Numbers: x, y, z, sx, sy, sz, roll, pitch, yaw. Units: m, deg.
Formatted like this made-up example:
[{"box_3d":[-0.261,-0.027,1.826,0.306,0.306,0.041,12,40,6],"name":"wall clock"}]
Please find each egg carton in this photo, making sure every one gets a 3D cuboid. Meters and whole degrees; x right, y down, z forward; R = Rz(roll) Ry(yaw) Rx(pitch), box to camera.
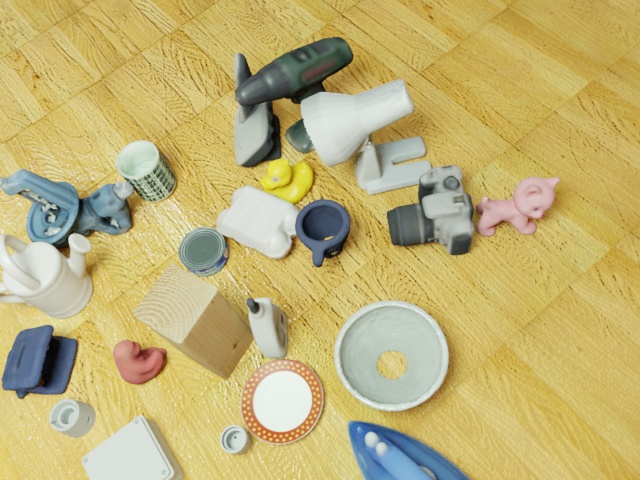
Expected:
[{"box_3d":[-0.104,-0.031,1.012,0.150,0.069,0.107,23,69,20],"name":"egg carton"}]

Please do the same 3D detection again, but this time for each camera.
[{"box_3d":[0.179,-0.049,0.956,0.136,0.101,0.143,-9,62,5],"name":"camera"}]

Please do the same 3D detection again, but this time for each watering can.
[{"box_3d":[-0.468,0.048,0.960,0.100,0.194,0.173,35,73,24],"name":"watering can"}]

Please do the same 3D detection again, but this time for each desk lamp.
[{"box_3d":[0.083,-0.177,0.974,0.203,0.214,0.118,-13,61,3],"name":"desk lamp"}]

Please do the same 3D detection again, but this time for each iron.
[{"box_3d":[0.123,0.319,0.752,0.257,0.142,0.119,38,74,24],"name":"iron"}]

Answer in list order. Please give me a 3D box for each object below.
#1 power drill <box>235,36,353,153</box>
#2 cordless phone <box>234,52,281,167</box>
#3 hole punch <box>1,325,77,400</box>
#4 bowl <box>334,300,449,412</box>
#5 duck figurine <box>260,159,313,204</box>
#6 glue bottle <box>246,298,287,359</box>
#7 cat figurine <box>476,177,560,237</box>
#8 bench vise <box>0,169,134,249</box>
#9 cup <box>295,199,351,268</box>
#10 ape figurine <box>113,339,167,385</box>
[{"box_3d":[-0.035,-0.257,1.038,0.230,0.209,0.075,-39,63,-11],"name":"power drill"},{"box_3d":[-0.135,-0.238,1.058,0.094,0.185,0.147,-12,62,4],"name":"cordless phone"},{"box_3d":[-0.473,0.200,0.942,0.101,0.091,0.108,-2,63,9],"name":"hole punch"},{"box_3d":[0.109,0.180,0.864,0.167,0.075,0.167,-4,62,8],"name":"bowl"},{"box_3d":[-0.064,-0.115,1.039,0.104,0.086,0.077,-34,63,-8],"name":"duck figurine"},{"box_3d":[-0.084,0.123,0.870,0.037,0.173,0.078,-4,62,8],"name":"glue bottle"},{"box_3d":[0.322,-0.062,0.929,0.127,0.118,0.067,-4,62,7],"name":"cat figurine"},{"box_3d":[-0.447,-0.077,1.007,0.207,0.220,0.121,-36,63,-9],"name":"bench vise"},{"box_3d":[0.009,0.003,0.961,0.091,0.095,0.118,2,63,11],"name":"cup"},{"box_3d":[-0.298,0.188,0.918,0.077,0.092,0.076,29,71,22],"name":"ape figurine"}]
